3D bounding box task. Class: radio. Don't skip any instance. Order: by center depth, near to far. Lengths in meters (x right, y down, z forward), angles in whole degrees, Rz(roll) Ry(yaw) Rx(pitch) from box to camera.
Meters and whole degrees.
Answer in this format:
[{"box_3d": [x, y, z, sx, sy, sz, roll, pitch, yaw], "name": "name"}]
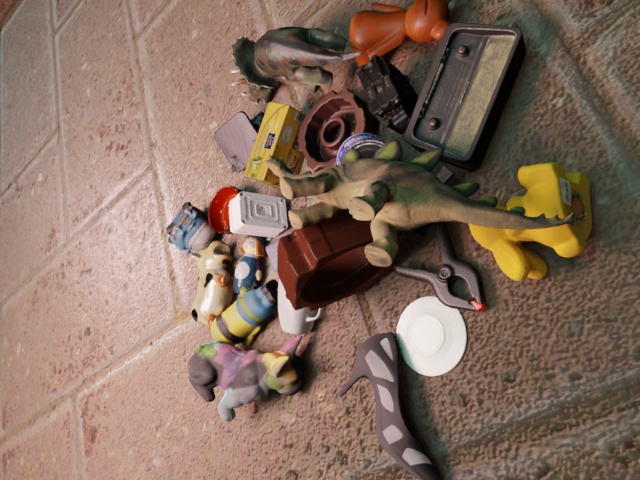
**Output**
[{"box_3d": [0.243, -0.244, 0.908, 0.131, 0.073, 0.229, 23, 92, 30], "name": "radio"}]

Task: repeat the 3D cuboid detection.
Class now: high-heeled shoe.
[{"box_3d": [0.143, 0.274, 0.887, 0.145, 0.086, 0.249, -42, 69, -13], "name": "high-heeled shoe"}]

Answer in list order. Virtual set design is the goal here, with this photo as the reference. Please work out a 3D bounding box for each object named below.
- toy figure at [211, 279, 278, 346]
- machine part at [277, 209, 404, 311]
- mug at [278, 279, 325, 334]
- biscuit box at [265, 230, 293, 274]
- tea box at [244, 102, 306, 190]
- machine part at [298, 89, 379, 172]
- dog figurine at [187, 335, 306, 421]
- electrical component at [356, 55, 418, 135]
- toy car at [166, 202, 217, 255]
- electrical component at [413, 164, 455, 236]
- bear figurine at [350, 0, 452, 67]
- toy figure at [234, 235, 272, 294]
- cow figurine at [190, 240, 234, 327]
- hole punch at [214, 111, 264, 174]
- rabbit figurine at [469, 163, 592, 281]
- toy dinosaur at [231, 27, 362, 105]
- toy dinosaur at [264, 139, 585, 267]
[{"box_3d": [-0.156, 0.154, 1.131, 0.180, 0.089, 0.082, -42, 48, 26], "name": "toy figure"}, {"box_3d": [0.030, 0.026, 0.916, 0.201, 0.201, 0.087, -20, 64, -15], "name": "machine part"}, {"box_3d": [-0.033, 0.130, 1.049, 0.110, 0.081, 0.107, 7, 94, 37], "name": "mug"}, {"box_3d": [-0.002, -0.003, 1.020, 0.203, 0.059, 0.063, -30, 68, 19], "name": "biscuit box"}, {"box_3d": [-0.086, -0.199, 1.162, 0.068, 0.098, 0.169, 21, 90, 40], "name": "tea box"}, {"box_3d": [0.035, -0.215, 1.095, 0.179, 0.056, 0.179, -12, 70, 38], "name": "machine part"}, {"box_3d": [-0.134, 0.243, 1.052, 0.219, 0.108, 0.191, -39, 95, 28], "name": "dog figurine"}, {"box_3d": [0.136, -0.259, 0.984, 0.058, 0.115, 0.134, -34, 65, 31], "name": "electrical component"}, {"box_3d": [-0.296, -0.021, 1.278, 0.109, 0.103, 0.161, -58, 4, -15], "name": "toy car"}, {"box_3d": [0.190, -0.075, 0.934, 0.119, 0.047, 0.075, -52, 53, 16], "name": "electrical component"}, {"box_3d": [0.160, -0.395, 1.020, 0.196, 0.132, 0.120, -4, 76, 20], "name": "bear figurine"}, {"box_3d": [-0.150, 0.044, 1.179, 0.064, 0.058, 0.154, 12, 83, 2], "name": "toy figure"}, {"box_3d": [-0.245, 0.097, 1.226, 0.127, 0.085, 0.194, 8, 84, 34], "name": "cow figurine"}, {"box_3d": [-0.166, -0.230, 1.256, 0.142, 0.092, 0.115, -29, 91, 28], "name": "hole punch"}, {"box_3d": [0.305, -0.021, 0.800, 0.173, 0.122, 0.162, -11, 83, 46], "name": "rabbit figurine"}, {"box_3d": [-0.072, -0.374, 1.099, 0.405, 0.192, 0.131, -168, 82, -70], "name": "toy dinosaur"}, {"box_3d": [0.110, -0.064, 0.768, 0.472, 0.104, 0.198, 23, 49, 31], "name": "toy dinosaur"}]
